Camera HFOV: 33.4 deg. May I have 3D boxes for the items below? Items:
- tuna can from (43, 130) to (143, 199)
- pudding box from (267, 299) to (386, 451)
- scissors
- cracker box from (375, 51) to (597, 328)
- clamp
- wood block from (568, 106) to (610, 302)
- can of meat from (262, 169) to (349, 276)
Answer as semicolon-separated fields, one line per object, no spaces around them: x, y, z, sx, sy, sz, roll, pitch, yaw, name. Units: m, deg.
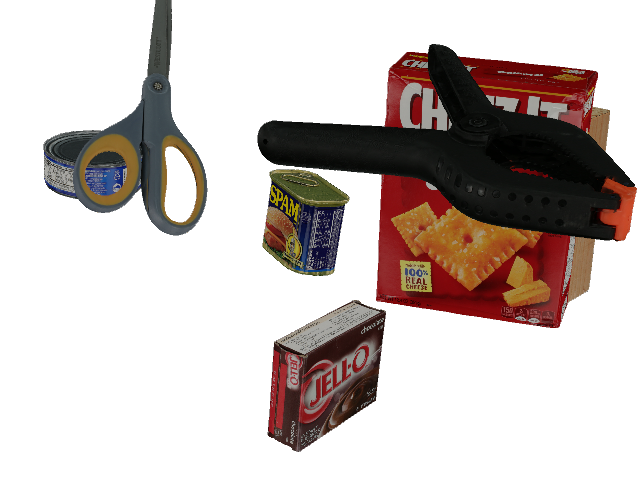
-0.194;-0.065;0.916;0.086;0.034;0.086;5;24;-3;tuna can
0.006;0.109;0.884;0.039;0.090;0.113;21;29;30;pudding box
-0.129;-0.095;0.722;0.096;0.202;0.016;-6;-22;-24;scissors
0.136;-0.041;0.906;0.164;0.214;0.072;9;24;17;cracker box
0.077;-0.050;0.606;0.164;0.036;0.210;-26;41;-28;clamp
0.240;-0.040;1.143;0.090;0.206;0.090;20;29;38;wood block
-0.018;-0.019;1.115;0.057;0.084;0.102;-2;22;-28;can of meat
